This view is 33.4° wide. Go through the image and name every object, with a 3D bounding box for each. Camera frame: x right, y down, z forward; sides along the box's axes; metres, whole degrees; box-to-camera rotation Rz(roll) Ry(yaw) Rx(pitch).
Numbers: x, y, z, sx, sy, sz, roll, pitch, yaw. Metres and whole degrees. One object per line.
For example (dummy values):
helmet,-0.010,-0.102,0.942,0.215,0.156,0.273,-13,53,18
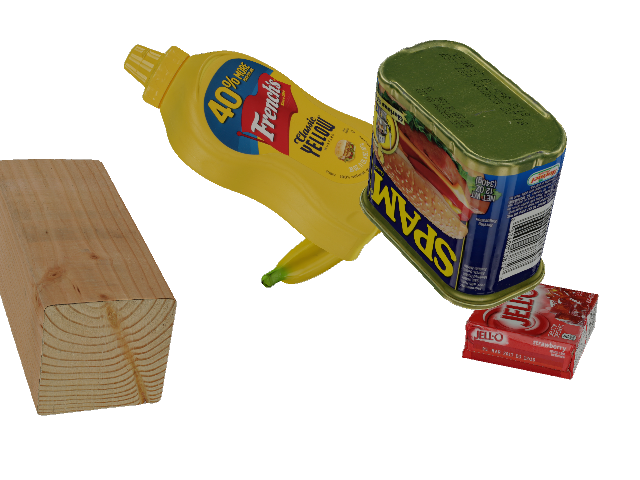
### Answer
can of meat,0.065,-0.033,0.499,0.057,0.084,0.102,-21,48,-23
gelatin box,0.143,0.056,0.723,0.073,0.030,0.089,11,23,21
mustard bottle,-0.040,-0.070,0.691,0.191,0.096,0.058,30,-39,-4
banana,0.035,-0.014,0.963,0.198,0.037,0.069,-37,6,4
wood block,-0.184,0.025,0.791,0.090,0.091,0.206,-2,31,-27
